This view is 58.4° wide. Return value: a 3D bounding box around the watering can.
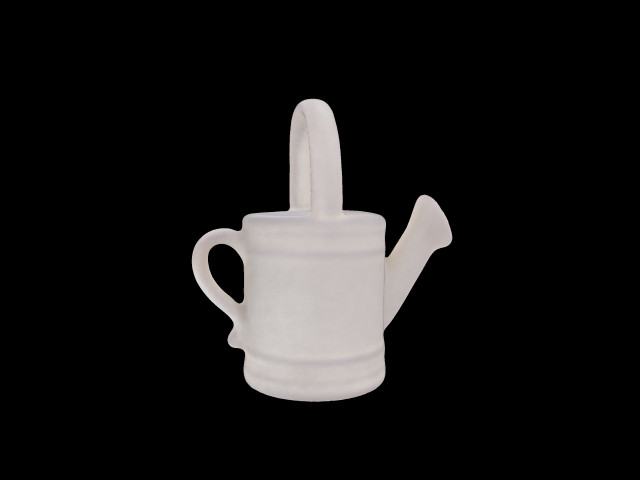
[{"bbox_3d":[0.003,0.001,0.402,0.173,0.194,0.100,-3,5,-32],"label":"watering can"}]
